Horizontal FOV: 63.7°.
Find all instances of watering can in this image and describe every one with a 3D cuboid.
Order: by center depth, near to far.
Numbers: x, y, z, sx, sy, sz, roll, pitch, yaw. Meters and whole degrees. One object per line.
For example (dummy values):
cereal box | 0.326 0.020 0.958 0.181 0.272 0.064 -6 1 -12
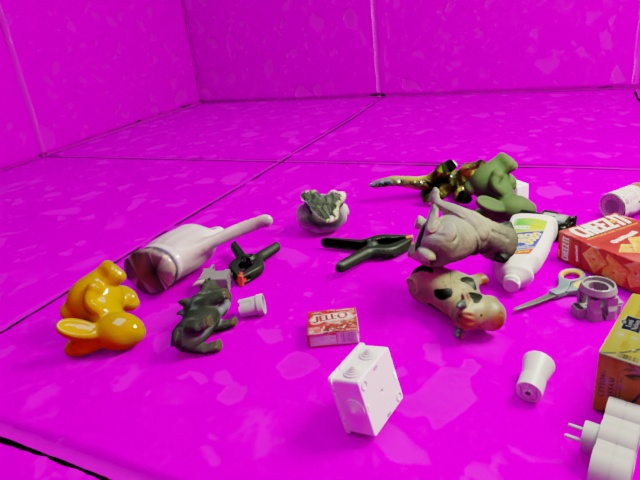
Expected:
watering can | -0.284 0.019 1.137 0.345 0.103 0.228 -15 16 34

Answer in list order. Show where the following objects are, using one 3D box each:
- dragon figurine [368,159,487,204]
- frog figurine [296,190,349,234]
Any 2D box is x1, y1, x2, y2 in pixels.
dragon figurine | 0.362 -0.172 1.487 0.410 0.121 0.244 3 8 17
frog figurine | 0.004 -0.067 1.341 0.138 0.124 0.157 -20 -11 -10
